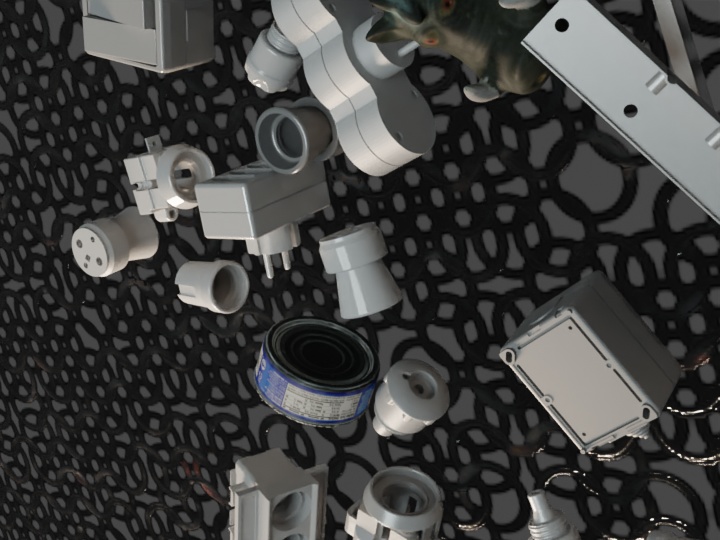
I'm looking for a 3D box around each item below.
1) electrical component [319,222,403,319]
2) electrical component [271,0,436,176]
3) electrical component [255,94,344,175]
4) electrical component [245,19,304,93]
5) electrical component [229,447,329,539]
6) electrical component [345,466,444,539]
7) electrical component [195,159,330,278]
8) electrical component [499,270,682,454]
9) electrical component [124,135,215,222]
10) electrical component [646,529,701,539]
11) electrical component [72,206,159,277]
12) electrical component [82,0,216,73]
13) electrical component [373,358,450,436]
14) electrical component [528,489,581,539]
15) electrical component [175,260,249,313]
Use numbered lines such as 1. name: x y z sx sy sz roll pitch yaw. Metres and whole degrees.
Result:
1. electrical component: 0.000 0.000 0.730 0.045 0.045 0.055 -11 101 40
2. electrical component: 0.008 -0.133 0.659 0.074 0.052 0.138 -25 94 41
3. electrical component: -0.035 -0.091 0.710 0.045 0.055 0.045 16 118 32
4. electrical component: -0.051 -0.149 0.711 0.035 0.035 0.061 45 127 14
5. electrical component: -0.070 0.209 0.862 0.063 0.079 0.121 37 131 48
6. electrical component: 0.029 0.180 0.779 0.078 0.058 0.057 27 126 26
7. electrical component: -0.062 -0.033 0.737 0.047 0.083 0.075 3 111 37
8. electrical component: 0.143 0.057 0.638 0.096 0.061 0.062 50 131 -1
9. electrical component: -0.142 -0.069 0.810 0.055 0.048 0.066 -1 109 46
10. electrical component: 0.201 0.182 0.658 0.046 0.040 0.040 0 109 31
11. electrical component: -0.197 -0.023 0.865 0.045 0.055 0.045 16 118 32
12. electrical component: -0.157 -0.181 0.761 0.096 0.061 0.061 19 120 31
13. electrical component: 0.030 0.095 0.749 0.048 0.048 0.062 49 137 11
14. electrical component: 0.128 0.176 0.715 0.035 0.035 0.061 -18 95 41
15. electrical component: -0.115 0.011 0.828 0.046 0.040 0.040 6 113 43
